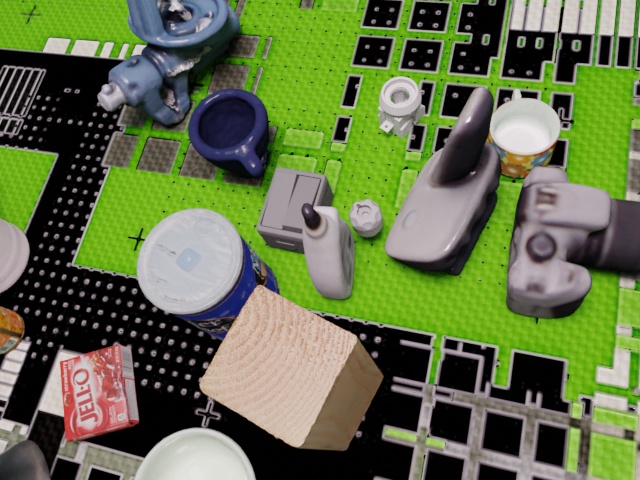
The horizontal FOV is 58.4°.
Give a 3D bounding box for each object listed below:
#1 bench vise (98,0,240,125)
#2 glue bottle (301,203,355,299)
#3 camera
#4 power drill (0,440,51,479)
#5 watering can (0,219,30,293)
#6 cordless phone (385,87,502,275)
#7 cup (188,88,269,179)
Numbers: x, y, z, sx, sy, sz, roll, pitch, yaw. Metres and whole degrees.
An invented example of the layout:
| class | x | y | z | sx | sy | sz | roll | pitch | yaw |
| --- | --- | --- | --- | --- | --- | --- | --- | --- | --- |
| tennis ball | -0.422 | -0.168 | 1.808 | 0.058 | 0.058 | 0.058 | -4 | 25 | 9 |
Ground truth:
| class | x | y | z | sx | sy | sz | roll | pitch | yaw |
| --- | --- | --- | --- | --- | --- | --- | --- | --- | --- |
| bench vise | -0.187 | -0.248 | 0.671 | 0.121 | 0.220 | 0.207 | 14 | 73 | 16 |
| glue bottle | 0.005 | 0.002 | 0.565 | 0.037 | 0.173 | 0.078 | 2 | 70 | 12 |
| camera | 0.257 | 0.002 | 0.555 | 0.136 | 0.101 | 0.143 | 9 | 72 | 14 |
| power drill | -0.355 | 0.232 | 0.528 | 0.229 | 0.209 | 0.075 | -33 | 67 | -2 |
| watering can | -0.435 | -0.014 | 0.645 | 0.101 | 0.194 | 0.172 | -23 | 67 | 2 |
| cordless phone | 0.121 | -0.053 | 0.557 | 0.094 | 0.185 | 0.148 | 21 | 75 | 18 |
| cup | -0.088 | -0.105 | 0.666 | 0.091 | 0.095 | 0.117 | -33 | 67 | -2 |
